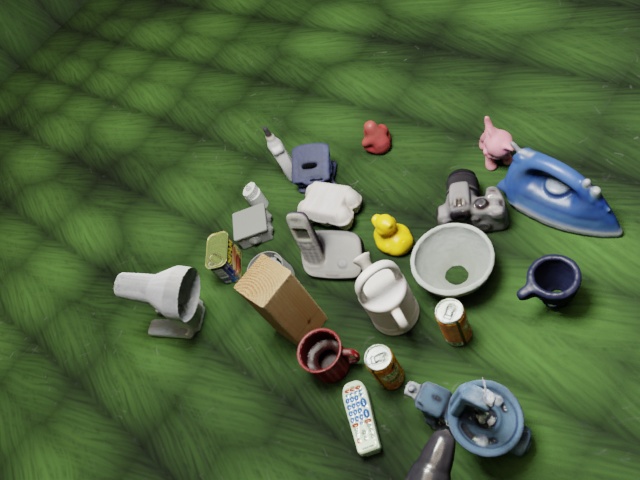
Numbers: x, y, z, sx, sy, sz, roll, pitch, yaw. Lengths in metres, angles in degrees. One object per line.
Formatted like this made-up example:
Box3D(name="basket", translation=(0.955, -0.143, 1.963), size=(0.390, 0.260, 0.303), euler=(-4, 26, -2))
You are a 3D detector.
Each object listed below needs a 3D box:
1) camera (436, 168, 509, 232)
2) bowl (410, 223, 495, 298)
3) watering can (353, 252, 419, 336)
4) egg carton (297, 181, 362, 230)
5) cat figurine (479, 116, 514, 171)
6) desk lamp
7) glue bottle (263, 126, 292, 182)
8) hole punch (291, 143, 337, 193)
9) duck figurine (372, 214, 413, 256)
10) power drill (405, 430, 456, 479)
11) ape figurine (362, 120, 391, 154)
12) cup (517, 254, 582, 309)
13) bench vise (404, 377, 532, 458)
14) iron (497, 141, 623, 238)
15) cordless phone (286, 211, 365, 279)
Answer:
Box3D(name="camera", translation=(0.320, -0.091, 1.218), size=(0.143, 0.101, 0.137), euler=(-7, 55, 20))
Box3D(name="bowl", translation=(0.271, 0.053, 1.157), size=(0.167, 0.075, 0.167), euler=(-12, 54, 16))
Box3D(name="watering can", translation=(0.119, 0.098, 1.116), size=(0.172, 0.195, 0.101), euler=(31, 74, 36))
Box3D(name="egg carton", translation=(0.023, -0.082, 1.363), size=(0.149, 0.070, 0.107), euler=(11, 63, 29))
Box3D(name="cat figurine", translation=(0.388, -0.220, 1.265), size=(0.067, 0.118, 0.127), euler=(-17, 52, 13))
Box3D(name="desk lamp", translation=(-0.343, 0.139, 1.280), size=(0.202, 0.214, 0.118), euler=(-2, 57, 23))
Box3D(name="glue bottle", translation=(-0.105, -0.226, 1.452), size=(0.037, 0.174, 0.078), euler=(-31, 51, 1))
Box3D(name="hole punch", translation=(-0.017, -0.181, 1.435), size=(0.108, 0.091, 0.101), euler=(-5, 56, 21))
Box3D(name="duck figurine", translation=(0.153, -0.019, 1.251), size=(0.077, 0.086, 0.104), euler=(-43, 51, -8))
Box3D(name="power drill", translation=(0.162, 0.418, 0.867), size=(0.075, 0.209, 0.230), euler=(16, 65, 32))
Box3D(name="ape figurine", translation=(0.136, -0.262, 1.423), size=(0.078, 0.092, 0.076), euler=(-29, 51, 3))
Box3D(name="cup", translation=(0.419, 0.093, 1.051), size=(0.117, 0.095, 0.091), euler=(-29, 51, 4))
Box3D(name="bench vise", translation=(0.227, 0.279, 0.926), size=(0.206, 0.220, 0.121), euler=(-3, 57, 22))
Box3D(name="iron", translation=(0.478, -0.106, 1.132), size=(0.119, 0.142, 0.257), euler=(-46, 52, -11))
Box3D(name="cordless phone", translation=(0.011, 0.004, 1.234), size=(0.147, 0.186, 0.094), euler=(-1, 57, 23))
